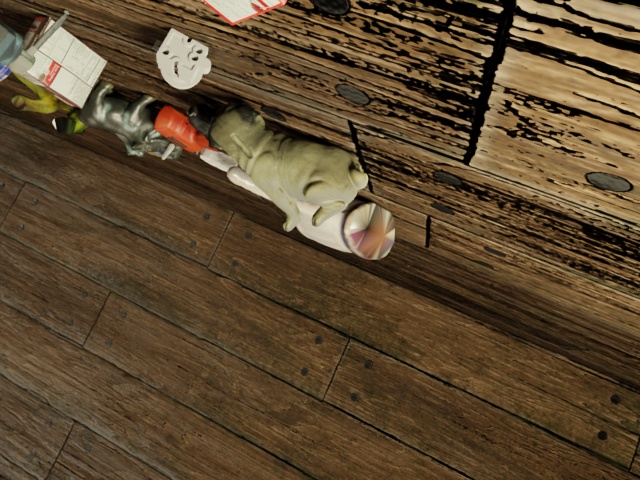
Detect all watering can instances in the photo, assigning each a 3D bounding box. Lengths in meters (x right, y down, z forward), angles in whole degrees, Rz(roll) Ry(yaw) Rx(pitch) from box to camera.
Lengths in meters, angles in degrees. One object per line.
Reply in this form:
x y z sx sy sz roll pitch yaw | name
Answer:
0.003 -0.049 0.969 0.226 0.104 0.344 19 177 41 | watering can

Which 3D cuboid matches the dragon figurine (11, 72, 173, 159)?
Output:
-0.508 -0.298 1.113 0.406 0.121 0.246 30 -171 -31 | dragon figurine
